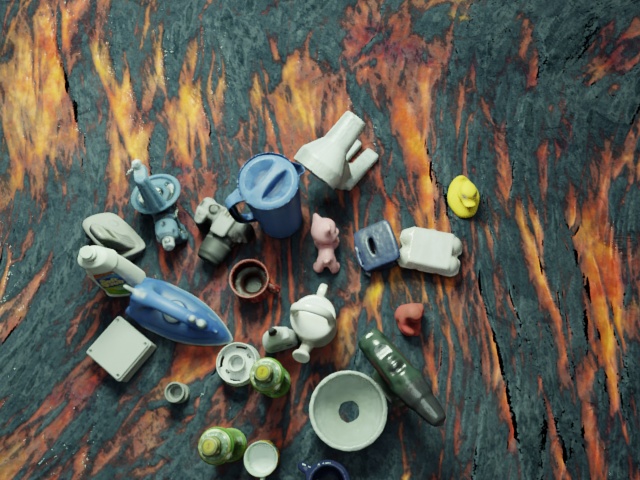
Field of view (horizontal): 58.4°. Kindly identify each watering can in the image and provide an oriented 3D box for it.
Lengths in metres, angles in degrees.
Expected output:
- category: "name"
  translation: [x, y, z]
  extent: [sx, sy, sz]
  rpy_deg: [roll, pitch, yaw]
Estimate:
- category: "watering can"
  translation: [-0.014, 0.180, 1.251]
  extent: [0.101, 0.194, 0.173]
  rpy_deg: [-6, 71, 1]

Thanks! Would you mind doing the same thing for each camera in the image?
- category: "camera"
  translation: [-0.250, -0.016, 1.378]
  extent: [0.143, 0.101, 0.137]
  rpy_deg: [28, 75, 11]

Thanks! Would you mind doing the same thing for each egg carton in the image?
- category: "egg carton"
  translation: [0.259, 0.028, 1.356]
  extent: [0.150, 0.069, 0.107]
  rpy_deg: [10, 72, 6]

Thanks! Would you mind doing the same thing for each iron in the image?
- category: "iron"
  translation: [-0.323, 0.166, 1.298]
  extent: [0.258, 0.141, 0.119]
  rpy_deg: [22, 74, 10]

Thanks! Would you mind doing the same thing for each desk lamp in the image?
- category: "desk lamp"
  translation: [0.042, -0.202, 1.368]
  extent: [0.117, 0.213, 0.203]
  rpy_deg: [38, 77, 14]

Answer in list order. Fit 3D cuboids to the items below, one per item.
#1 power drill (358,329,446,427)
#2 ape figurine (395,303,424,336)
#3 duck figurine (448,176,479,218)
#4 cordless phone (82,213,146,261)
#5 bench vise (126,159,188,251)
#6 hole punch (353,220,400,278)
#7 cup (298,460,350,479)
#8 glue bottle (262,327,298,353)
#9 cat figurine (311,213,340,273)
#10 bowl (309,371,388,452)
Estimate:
- category: "power drill"
  translation: [0.168, 0.293, 1.196]
  extent: [0.076, 0.208, 0.229]
  rpy_deg: [-38, 74, -10]
- category: "ape figurine"
  translation: [0.208, 0.173, 1.297]
  extent: [0.078, 0.092, 0.076]
  rpy_deg: [-44, 74, -11]
- category: "duck figurine"
  translation: [0.353, -0.114, 1.391]
  extent: [0.077, 0.086, 0.104]
  rpy_deg: [-8, 71, 0]
- category: "cordless phone"
  translation: [-0.504, -0.021, 1.347]
  extent: [0.147, 0.185, 0.094]
  rpy_deg: [39, 77, 14]
- category: "bench vise"
  translation: [-0.373, -0.089, 1.345]
  extent: [0.121, 0.220, 0.207]
  rpy_deg: [-35, 73, -9]
- category: "hole punch"
  translation: [0.132, 0.020, 1.353]
  extent: [0.101, 0.091, 0.108]
  rpy_deg: [-16, 71, -3]
- category: "cup"
  translation: [0.006, 0.499, 1.194]
  extent: [0.117, 0.095, 0.092]
  rpy_deg: [29, 75, 12]
- category: "glue bottle"
  translation: [-0.094, 0.213, 1.255]
  extent: [0.078, 0.173, 0.037]
  rpy_deg: [-14, 71, -2]
- category: "cat figurine"
  translation: [0.012, 0.005, 1.349]
  extent: [0.067, 0.118, 0.128]
  rpy_deg: [-3, 71, 2]
- category: "bowl"
  translation: [0.061, 0.372, 1.245]
  extent: [0.167, 0.075, 0.167]
  rpy_deg: [-1, 71, 2]
